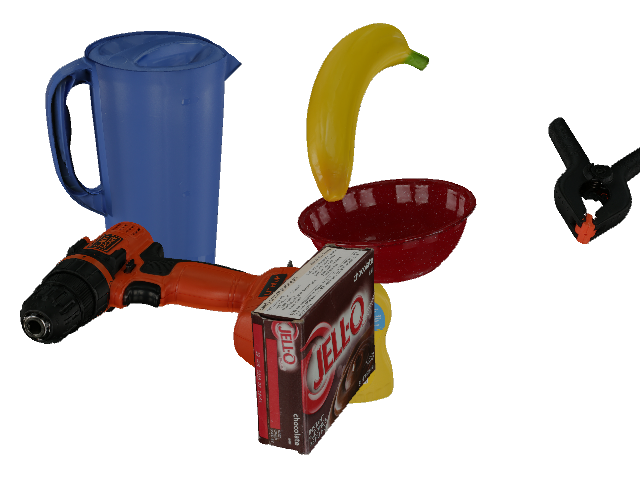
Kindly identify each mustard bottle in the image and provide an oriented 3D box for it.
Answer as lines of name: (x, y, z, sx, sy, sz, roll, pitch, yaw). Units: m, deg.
mustard bottle: (0.036, 0.098, 1.271, 0.096, 0.192, 0.058, -3, 20, 1)

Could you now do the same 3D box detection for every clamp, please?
clamp: (0.282, -0.068, 1.128, 0.120, 0.039, 0.171, 17, 46, 20)

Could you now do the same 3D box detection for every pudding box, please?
pudding box: (-0.002, 0.063, 0.659, 0.039, 0.090, 0.113, 8, 25, 21)

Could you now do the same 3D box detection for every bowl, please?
bowl: (0.063, -0.004, 0.968, 0.162, 0.055, 0.162, -8, 21, 3)

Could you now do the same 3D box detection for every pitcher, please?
pitcher: (-0.168, -0.075, 1.045, 0.149, 0.243, 0.144, 11, 27, 16)

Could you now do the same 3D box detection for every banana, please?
banana: (0.028, -0.110, 0.793, 0.069, 0.197, 0.037, 39, -42, -6)

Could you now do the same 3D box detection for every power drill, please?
power drill: (-0.118, 0.045, 0.833, 0.188, 0.057, 0.184, 14, 24, 9)
